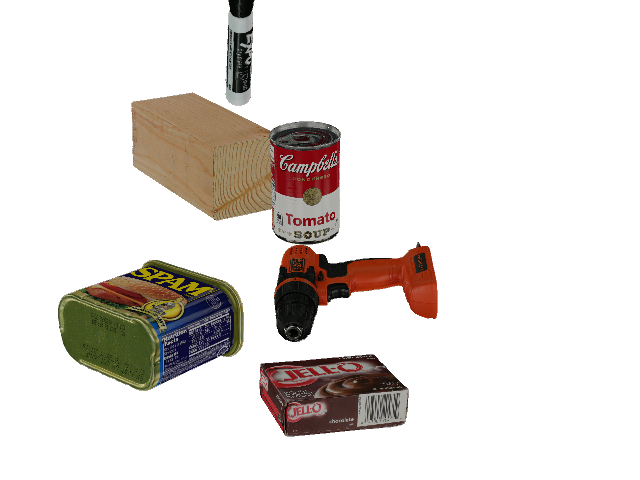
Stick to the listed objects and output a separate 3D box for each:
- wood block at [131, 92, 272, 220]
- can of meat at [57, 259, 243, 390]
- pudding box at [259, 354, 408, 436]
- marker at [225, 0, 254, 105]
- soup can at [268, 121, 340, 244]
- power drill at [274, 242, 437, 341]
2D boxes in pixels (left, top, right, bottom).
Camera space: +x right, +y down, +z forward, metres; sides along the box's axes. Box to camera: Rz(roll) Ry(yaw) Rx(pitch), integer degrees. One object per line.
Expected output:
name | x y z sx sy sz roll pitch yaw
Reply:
wood block | -0.140 -0.105 1.276 0.090 0.090 0.206 -13 28 -33
can of meat | -0.119 0.058 0.741 0.102 0.057 0.083 15 23 35
pudding box | 0.010 0.135 0.943 0.113 0.039 0.090 -1 15 -17
marker | -0.057 -0.141 0.760 0.020 0.020 0.121 0 -32 -6
soup can | -0.015 -0.056 1.029 0.068 0.102 0.068 0 27 0
power drill | 0.040 0.058 1.240 0.187 0.057 0.184 -1 28 2
